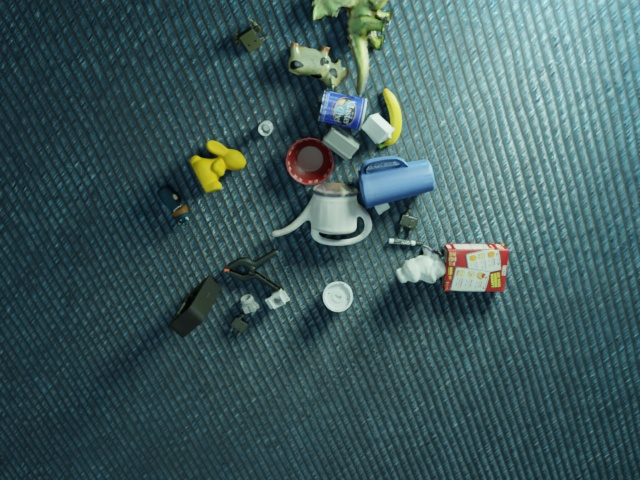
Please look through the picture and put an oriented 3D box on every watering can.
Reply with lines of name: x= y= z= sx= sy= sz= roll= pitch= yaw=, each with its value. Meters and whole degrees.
watering can: x=0.005 y=-0.089 z=1.762 sx=0.348 sy=0.221 sz=0.105 roll=3 pitch=18 yaw=4

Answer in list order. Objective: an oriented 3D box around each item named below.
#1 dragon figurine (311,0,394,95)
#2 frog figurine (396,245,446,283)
dragon figurine: x=0.090 y=-0.675 z=1.566 sx=0.243 sy=0.407 sz=0.123 roll=20 pitch=10 yaw=3
frog figurine: x=0.353 y=0.107 z=1.795 sx=0.139 sy=0.160 sz=0.120 roll=42 pitch=-7 yaw=47
